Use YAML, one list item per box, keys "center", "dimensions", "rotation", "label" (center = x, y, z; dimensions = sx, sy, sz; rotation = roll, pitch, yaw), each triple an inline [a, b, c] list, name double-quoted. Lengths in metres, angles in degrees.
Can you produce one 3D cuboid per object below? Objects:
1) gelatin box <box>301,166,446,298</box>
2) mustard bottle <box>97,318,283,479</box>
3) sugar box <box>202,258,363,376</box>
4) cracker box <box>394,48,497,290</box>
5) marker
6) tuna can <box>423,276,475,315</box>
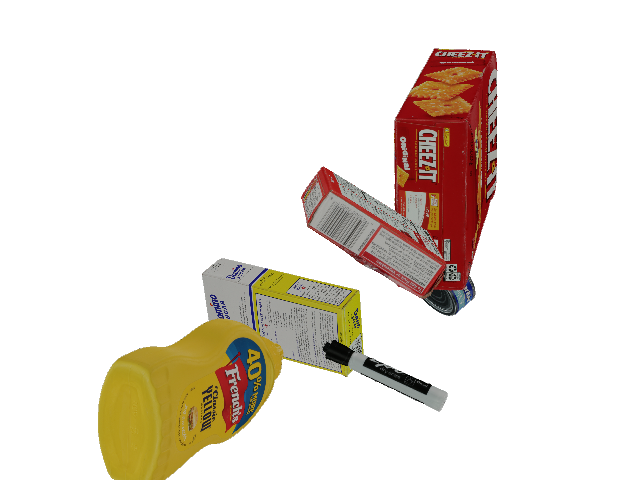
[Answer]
- center: [0.032, -0.006, 0.671]
  dimensions: [0.089, 0.030, 0.073]
  rotation: [32, 11, -11]
  label: "gelatin box"
- center: [-0.086, 0.112, 0.814]
  dimensions: [0.058, 0.096, 0.191]
  rotation: [11, 16, 28]
  label: "mustard bottle"
- center: [-0.041, 0.082, 1.164]
  dimensions: [0.176, 0.093, 0.048]
  rotation: [14, 36, 28]
  label: "sugar box"
- center: [0.123, -0.073, 1.006]
  dimensions: [0.072, 0.164, 0.213]
  rotation: [4, 27, 15]
  label: "cracker box"
- center: [0.057, 0.121, 0.968]
  dimensions: [0.121, 0.020, 0.020]
  rotation: [24, 7, 17]
  label: "marker"
- center: [0.144, 0.049, 1.288]
  dimensions: [0.033, 0.086, 0.086]
  rotation: [-40, 15, -19]
  label: "tuna can"
